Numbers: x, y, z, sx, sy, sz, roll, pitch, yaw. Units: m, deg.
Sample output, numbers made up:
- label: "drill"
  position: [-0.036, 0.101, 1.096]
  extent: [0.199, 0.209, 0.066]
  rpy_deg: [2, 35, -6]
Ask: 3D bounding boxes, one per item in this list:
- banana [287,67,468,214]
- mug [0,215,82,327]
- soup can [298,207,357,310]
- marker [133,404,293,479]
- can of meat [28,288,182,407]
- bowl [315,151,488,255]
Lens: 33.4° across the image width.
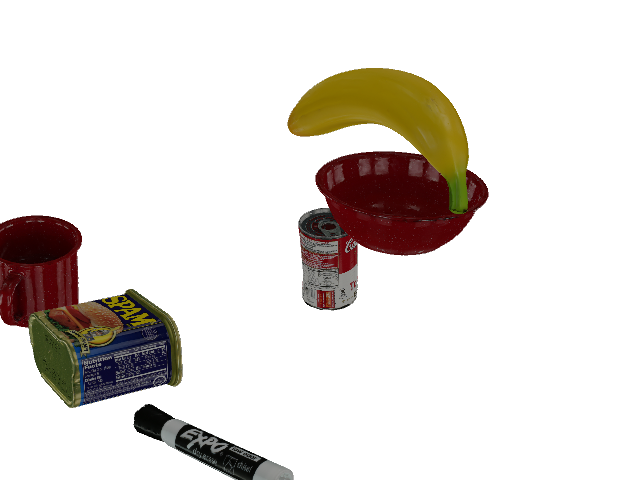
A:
- label: "banana"
  position: [0.037, -0.080, 0.701]
  extent: [0.037, 0.070, 0.198]
  rpy_deg: [19, 9, -37]
- label: "mug"
  position: [-0.286, 0.039, 1.055]
  extent: [0.093, 0.081, 0.117]
  rpy_deg: [9, 32, 5]
- label: "soup can"
  position: [0.009, 0.022, 1.245]
  extent: [0.068, 0.102, 0.068]
  rpy_deg: [-1, 31, 0]
- label: "marker"
  position: [-0.067, 0.123, 0.630]
  extent: [0.121, 0.020, 0.020]
  rpy_deg: [16, 10, 37]
- label: "can of meat"
  position: [-0.164, 0.081, 0.807]
  extent: [0.083, 0.057, 0.102]
  rpy_deg: [-11, 21, -31]
- label: "bowl"
  position: [0.074, -0.030, 1.003]
  extent: [0.162, 0.055, 0.162]
  rpy_deg: [3, 25, -2]
